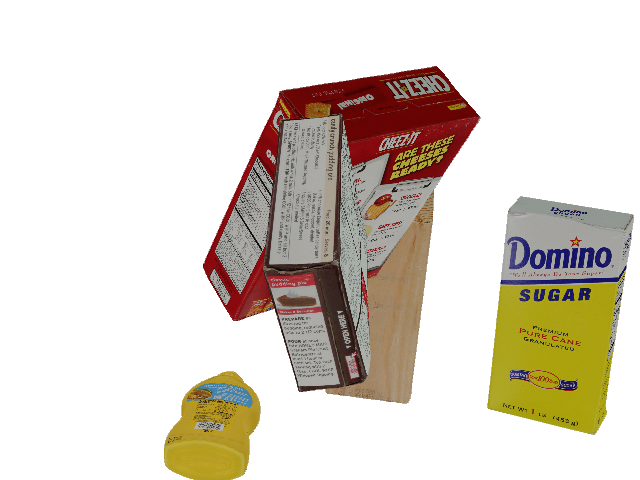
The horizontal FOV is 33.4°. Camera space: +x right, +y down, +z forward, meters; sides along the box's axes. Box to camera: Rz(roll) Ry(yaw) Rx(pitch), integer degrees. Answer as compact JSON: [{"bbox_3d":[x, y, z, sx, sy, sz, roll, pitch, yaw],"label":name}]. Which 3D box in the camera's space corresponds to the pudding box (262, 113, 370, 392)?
[{"bbox_3d":[0.000,0.005,0.539,0.039,0.090,0.113,-8,43,8],"label":"pudding box"}]

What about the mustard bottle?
[{"bbox_3d":[-0.123,0.213,1.292,0.096,0.058,0.191,4,24,4],"label":"mustard bottle"}]

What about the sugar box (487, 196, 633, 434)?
[{"bbox_3d":[0.189,0.060,0.851,0.093,0.176,0.048,10,23,23],"label":"sugar box"}]

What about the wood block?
[{"bbox_3d":[0.059,0.051,1.081,0.090,0.206,0.090,7,26,4],"label":"wood block"}]

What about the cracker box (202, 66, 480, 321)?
[{"bbox_3d":[0.010,-0.038,0.880,0.163,0.072,0.214,-15,-31,-36],"label":"cracker box"}]
